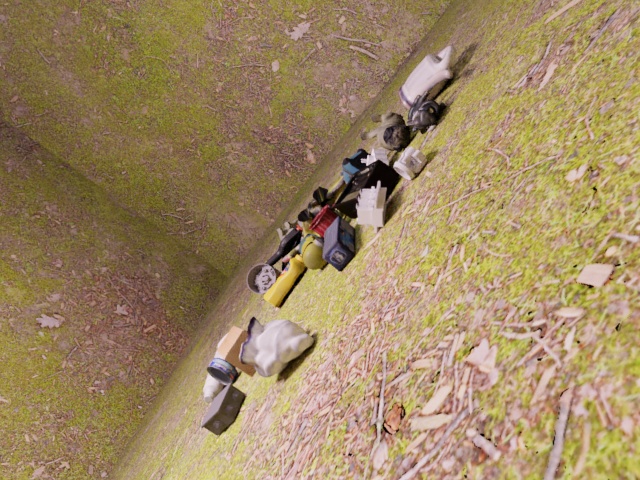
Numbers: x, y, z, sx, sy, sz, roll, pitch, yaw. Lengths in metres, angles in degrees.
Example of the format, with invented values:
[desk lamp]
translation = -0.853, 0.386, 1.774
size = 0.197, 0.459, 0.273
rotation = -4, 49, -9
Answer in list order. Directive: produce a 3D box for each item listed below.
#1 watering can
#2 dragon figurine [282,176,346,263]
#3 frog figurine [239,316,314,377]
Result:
[watering can]
translation = 0.331, -0.482, 1.567
size = 0.220, 0.103, 0.355
rotation = -49, 10, 32
[dragon figurine]
translation = 0.005, -0.088, 1.744
size = 0.413, 0.122, 0.241
rotation = -55, 1, -9
[frog figurine]
translation = -0.077, 0.225, 1.096
size = 0.159, 0.121, 0.140
rotation = -8, 22, 23
